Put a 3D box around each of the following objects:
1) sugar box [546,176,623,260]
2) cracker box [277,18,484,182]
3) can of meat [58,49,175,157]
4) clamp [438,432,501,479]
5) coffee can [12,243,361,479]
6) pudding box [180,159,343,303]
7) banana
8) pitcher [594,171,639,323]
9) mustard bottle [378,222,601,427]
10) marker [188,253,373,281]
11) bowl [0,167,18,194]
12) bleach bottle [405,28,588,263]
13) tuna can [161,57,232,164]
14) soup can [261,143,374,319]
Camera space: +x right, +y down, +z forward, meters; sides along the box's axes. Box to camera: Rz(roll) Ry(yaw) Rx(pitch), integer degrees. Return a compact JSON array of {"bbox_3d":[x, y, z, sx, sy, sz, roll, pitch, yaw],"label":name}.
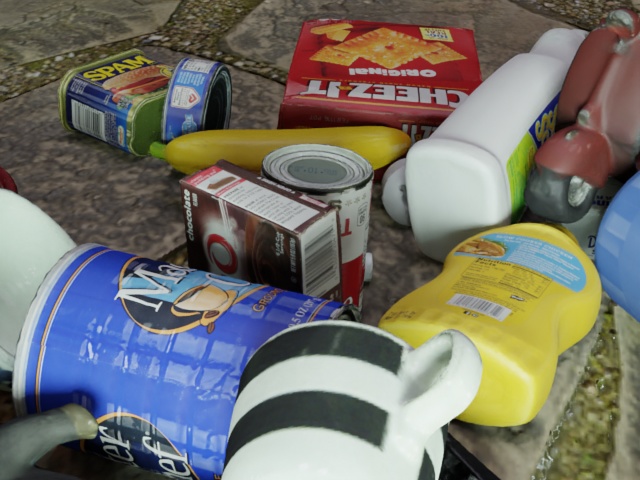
[{"bbox_3d":[0.225,-0.040,0.809,0.093,0.048,0.176,11,33,14],"label":"sugar box"},{"bbox_3d":[0.054,-0.125,0.918,0.164,0.072,0.213,4,29,3],"label":"cracker box"},{"bbox_3d":[-0.153,-0.114,0.894,0.084,0.057,0.101,24,35,30],"label":"can of meat"},{"bbox_3d":[0.058,0.128,0.450,0.120,0.039,0.172,30,10,-31],"label":"clamp"},{"bbox_3d":[-0.061,0.066,0.519,0.140,0.103,0.102,12,30,15],"label":"coffee can"},{"bbox_3d":[-0.031,0.022,0.594,0.090,0.113,0.039,24,38,34],"label":"pudding box"},{"bbox_3d":[-0.025,-0.066,0.776,0.197,0.037,0.069,-1,26,-7],"label":"banana"},{"bbox_3d":[0.256,0.034,0.575,0.144,0.149,0.243,-10,28,-21],"label":"pitcher"},{"bbox_3d":[0.115,0.035,0.640,0.096,0.058,0.191,16,31,25],"label":"mustard bottle"},{"bbox_3d":[-0.026,0.016,0.703,0.121,0.020,0.020,2,28,-2],"label":"marker"},{"bbox_3d":[-0.272,-0.003,0.673,0.162,0.055,0.162,3,28,-2],"label":"bowl"},{"bbox_3d":[0.147,-0.090,0.779,0.068,0.102,0.250,15,45,27],"label":"bleach bottle"},{"bbox_3d":[-0.096,-0.099,0.840,0.034,0.086,0.086,10,29,8],"label":"tuna can"},{"bbox_3d":[-0.004,0.001,0.646,0.068,0.102,0.068,3,28,-2],"label":"soup can"}]
